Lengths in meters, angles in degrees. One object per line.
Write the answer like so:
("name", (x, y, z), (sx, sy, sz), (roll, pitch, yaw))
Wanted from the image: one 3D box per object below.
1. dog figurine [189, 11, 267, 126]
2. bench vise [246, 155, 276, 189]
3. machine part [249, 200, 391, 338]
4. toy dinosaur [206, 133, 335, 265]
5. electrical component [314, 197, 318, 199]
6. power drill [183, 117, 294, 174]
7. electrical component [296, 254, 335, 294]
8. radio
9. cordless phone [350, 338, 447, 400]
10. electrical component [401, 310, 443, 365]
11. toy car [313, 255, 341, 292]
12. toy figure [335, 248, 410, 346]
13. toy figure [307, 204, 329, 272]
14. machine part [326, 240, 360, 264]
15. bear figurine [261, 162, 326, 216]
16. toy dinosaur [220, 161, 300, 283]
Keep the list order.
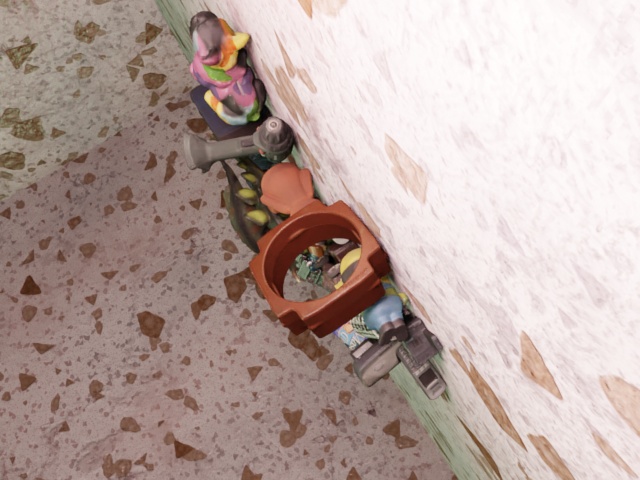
("dog figurine", (-0.159, -0.293, 0.934), (0.191, 0.108, 0.219), (60, 173, -15))
("bench vise", (-0.144, -0.165, 1.622), (0.223, 0.129, 0.241), (61, -178, -32))
("machine part", (0.000, 0.045, 0.893), (0.201, 0.201, 0.087), (54, 176, 40))
("toy dinosaur", (-0.105, -0.088, 1.314), (0.471, 0.105, 0.198), (49, -159, 14))
("electrical component", (-0.001, -0.073, 1.275), (0.063, 0.021, 0.094), (59, 176, -19))
("power drill", (-0.150, -0.185, 1.023), (0.232, 0.207, 0.086), (-10, -94, -83))
("electrical component", (0.004, 0.067, 1.401), (0.134, 0.058, 0.115), (32, -147, 8))
("radio", (-0.203, -0.295, 1.238), (0.230, 0.131, 0.073), (54, 173, 40))
("cordless phone", (0.161, 0.269, 1.087), (0.184, 0.146, 0.089), (53, 170, -10))
("electrical component", (0.170, 0.174, 0.934), (0.074, 0.048, 0.119), (58, 178, -12))
("toy car", (0.032, 0.084, 1.094), (0.089, 0.053, 0.202), (53, 173, -12))
("toy figure", (0.096, 0.092, 0.931), (0.082, 0.089, 0.180), (7, -144, -31))
("toy figure", (-0.004, -0.003, 1.197), (0.058, 0.064, 0.154), (10, 104, 45))
("machine part", (0.081, 0.070, 1.150), (0.179, 0.056, 0.179), (56, 176, 5))
("bear figurine", (-0.037, -0.069, 1.117), (0.196, 0.120, 0.131), (50, 177, 26))
("toy dinosaur", (-0.165, -0.032, 1.420), (0.404, 0.131, 0.192), (47, -160, -36))
